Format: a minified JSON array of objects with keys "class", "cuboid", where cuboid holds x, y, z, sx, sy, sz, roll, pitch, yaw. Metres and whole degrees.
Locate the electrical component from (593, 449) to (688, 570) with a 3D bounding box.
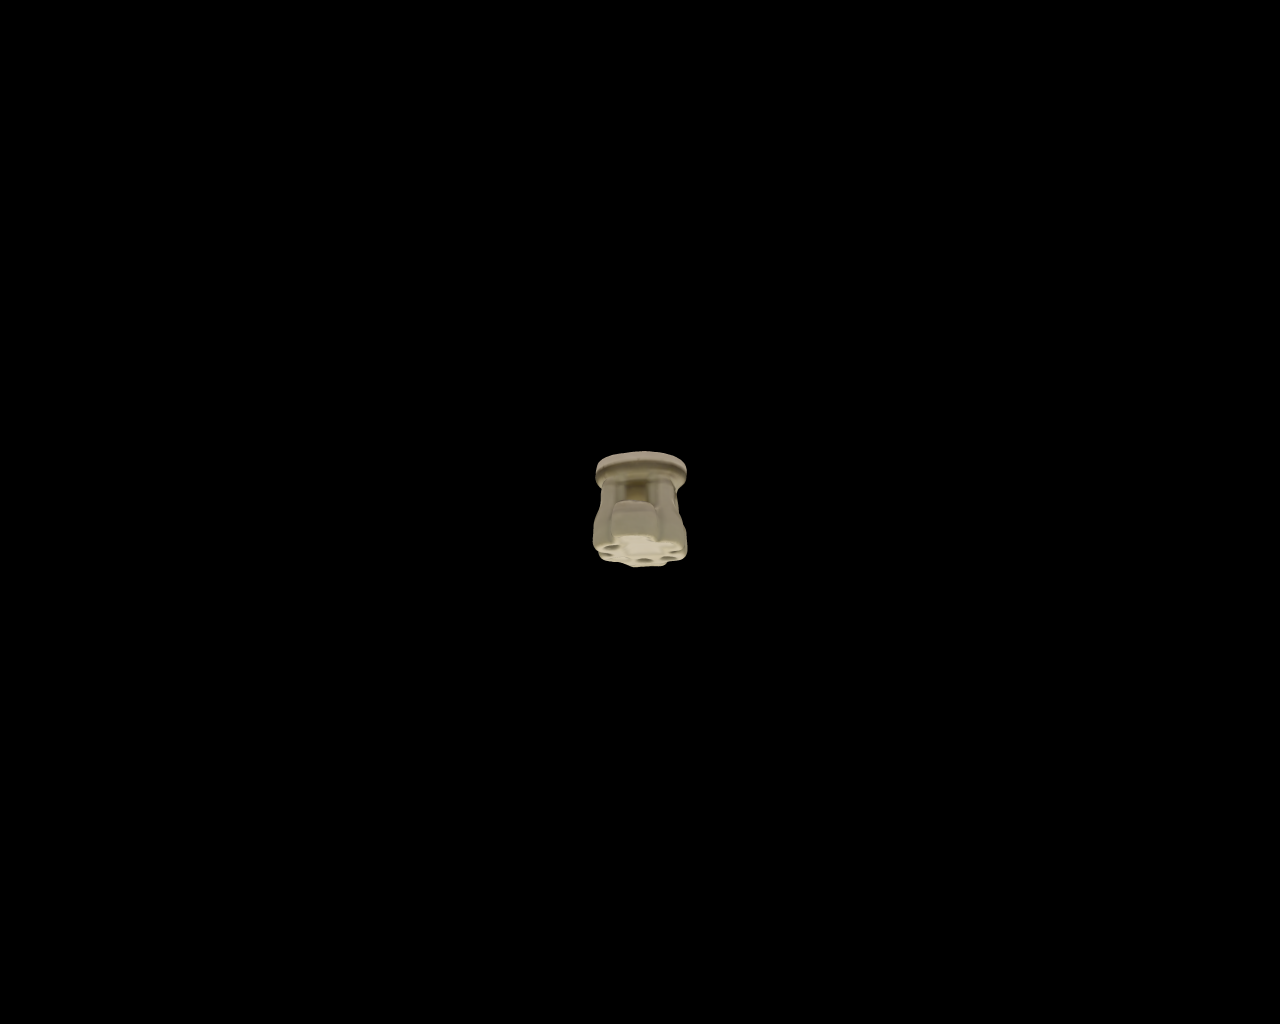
[{"class":"electrical component","cuboid":[0.001,-0.003,0.650,0.058,0.057,0.078,-2,-18,7]}]
